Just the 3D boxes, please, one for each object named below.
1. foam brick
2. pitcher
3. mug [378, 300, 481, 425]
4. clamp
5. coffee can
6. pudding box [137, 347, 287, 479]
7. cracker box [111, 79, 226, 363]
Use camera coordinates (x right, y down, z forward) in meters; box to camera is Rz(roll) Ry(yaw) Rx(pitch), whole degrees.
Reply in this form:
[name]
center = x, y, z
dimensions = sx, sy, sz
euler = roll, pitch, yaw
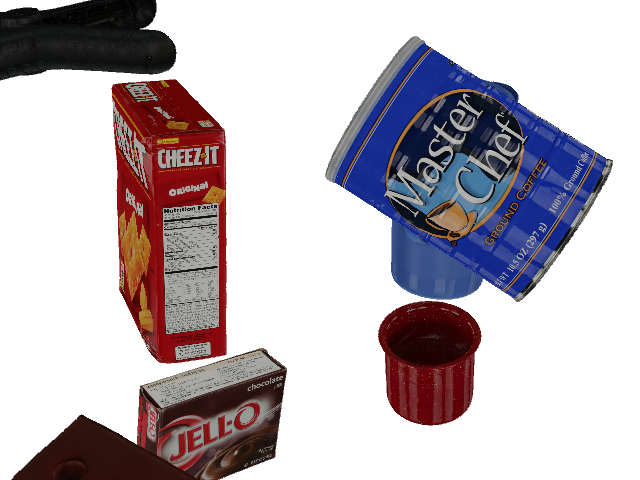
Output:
[foam brick]
center = -0.084, 0.120, 0.441
dimensions = 0.078, 0.051, 0.052
euler = 22, 45, 26
[pitcher]
center = 0.136, -0.056, 1.192
dimensions = 0.149, 0.243, 0.145
euler = -6, 28, -17
[mug]
center = 0.103, 0.109, 0.999
dimensions = 0.093, 0.081, 0.117
euler = 3, 37, 11
[clamp]
center = -0.172, -0.124, 0.649
dimensions = 0.171, 0.039, 0.120
euler = -2, 22, -4
[coffee can]
center = 0.088, -0.043, 0.648
dimensions = 0.140, 0.103, 0.103
euler = 33, 3, 5
[pudding box]
center = -0.084, 0.139, 0.811
dimensions = 0.113, 0.090, 0.039
euler = -16, 39, -36
[cracker box]
center = -0.140, -0.020, 0.963
dimensions = 0.072, 0.214, 0.164
euler = -8, 25, -20
